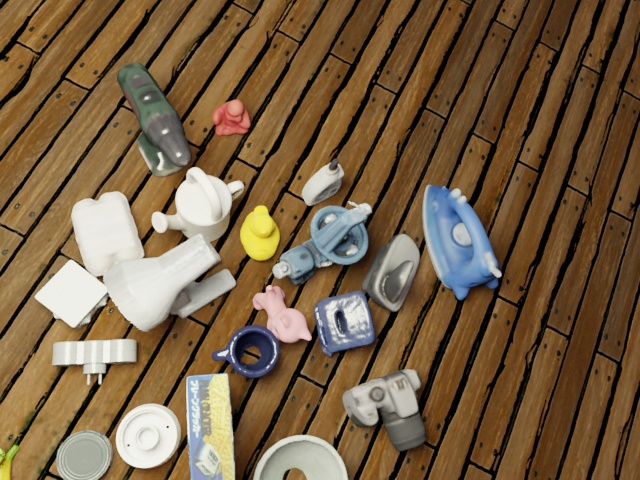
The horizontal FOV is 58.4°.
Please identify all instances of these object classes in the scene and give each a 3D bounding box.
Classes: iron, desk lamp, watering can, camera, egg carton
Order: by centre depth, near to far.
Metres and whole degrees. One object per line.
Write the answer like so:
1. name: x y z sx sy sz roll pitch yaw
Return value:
1. desk lamp: -0.251 0.067 0.987 0.203 0.213 0.118 -32 83 -18
2. watering can: -0.217 -0.063 1.042 0.101 0.194 0.173 37 70 1
3. egg carton: -0.393 -0.012 1.056 0.107 0.069 0.150 -19 79 -16
4. camera: 0.133 0.320 1.057 0.143 0.100 0.137 -17 78 -16
5. iron: 0.289 -0.017 1.166 0.119 0.141 0.258 -17 78 -16

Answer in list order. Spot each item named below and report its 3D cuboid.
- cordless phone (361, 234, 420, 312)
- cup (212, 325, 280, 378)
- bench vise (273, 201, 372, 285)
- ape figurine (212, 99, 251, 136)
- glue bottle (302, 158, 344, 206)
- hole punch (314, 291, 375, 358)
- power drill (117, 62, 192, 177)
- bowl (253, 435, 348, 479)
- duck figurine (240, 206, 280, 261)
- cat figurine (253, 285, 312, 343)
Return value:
1. cordless phone: 0.158 0.052 1.095 0.094 0.185 0.148 25 71 -4
2. cup: -0.136 0.207 1.035 0.118 0.095 0.091 -6 75 -14
3. bench vise: 0.019 0.012 1.058 0.121 0.219 0.208 40 70 1
4. ape figurine: -0.175 -0.254 1.160 0.078 0.092 0.076 32 70 -1
5. glue bottle: 0.014 -0.120 1.119 0.078 0.173 0.037 -26 81 -17
6. hole punch: 0.045 0.160 1.089 0.101 0.091 0.108 -10 77 -15
7. power drill: -0.296 -0.200 1.057 0.076 0.208 0.229 -28 82 -18
8. bowl: -0.038 0.427 1.003 0.167 0.074 0.167 3 74 -11
9. duck figurine: -0.113 -0.016 1.108 0.077 0.086 0.104 -2 75 -12
10. cat figurine: -0.069 0.140 1.056 0.067 0.117 0.128 -25 81 -17
